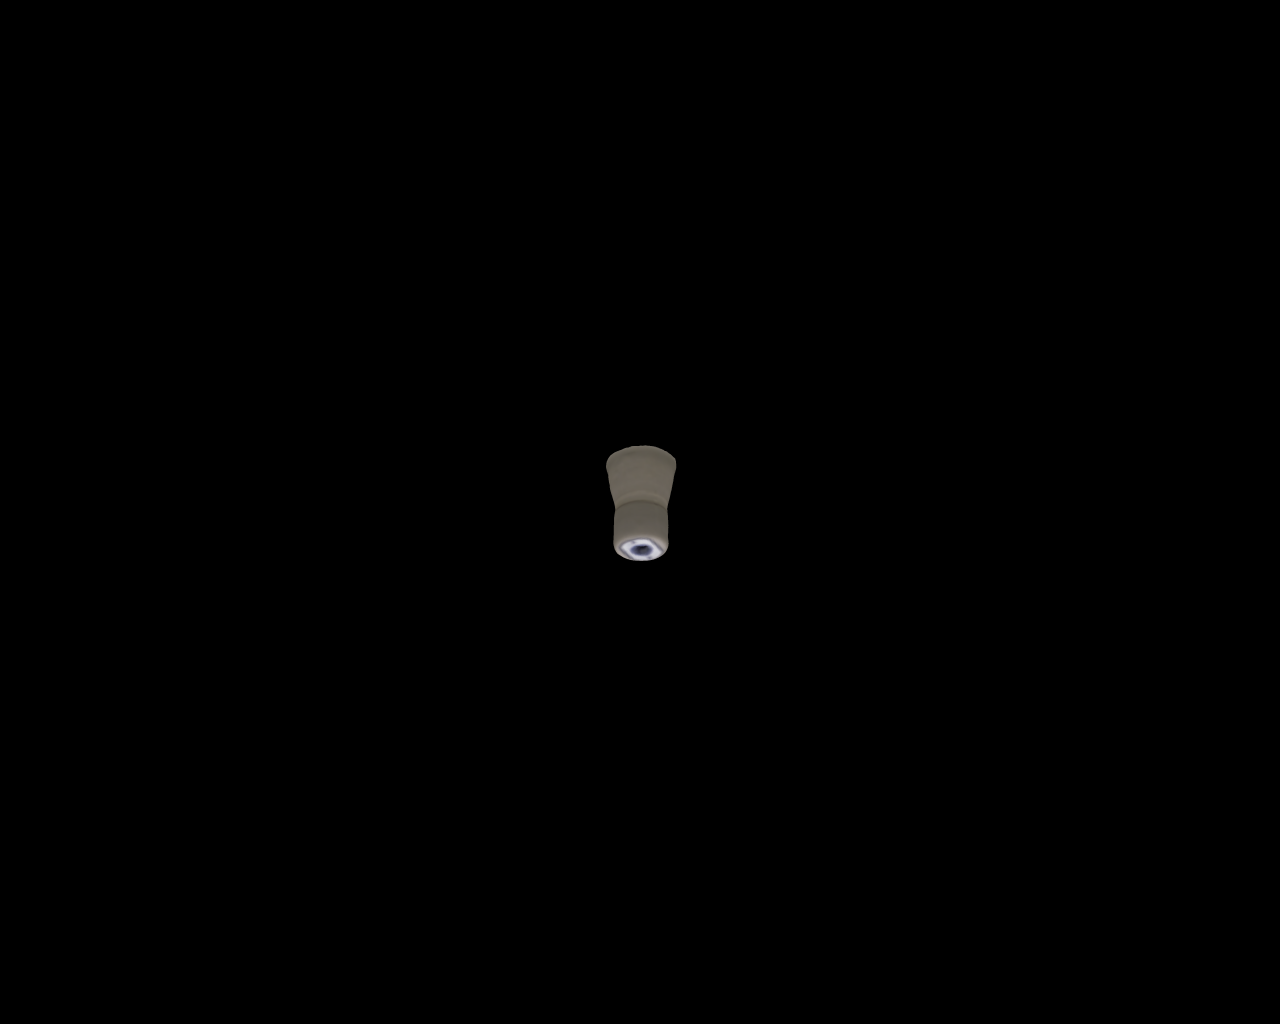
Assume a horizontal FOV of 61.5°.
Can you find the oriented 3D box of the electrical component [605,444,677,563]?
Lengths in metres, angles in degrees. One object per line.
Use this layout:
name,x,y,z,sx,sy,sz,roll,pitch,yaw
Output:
electrical component,0.001,-0.003,0.650,0.044,0.065,0.044,0,-31,0
